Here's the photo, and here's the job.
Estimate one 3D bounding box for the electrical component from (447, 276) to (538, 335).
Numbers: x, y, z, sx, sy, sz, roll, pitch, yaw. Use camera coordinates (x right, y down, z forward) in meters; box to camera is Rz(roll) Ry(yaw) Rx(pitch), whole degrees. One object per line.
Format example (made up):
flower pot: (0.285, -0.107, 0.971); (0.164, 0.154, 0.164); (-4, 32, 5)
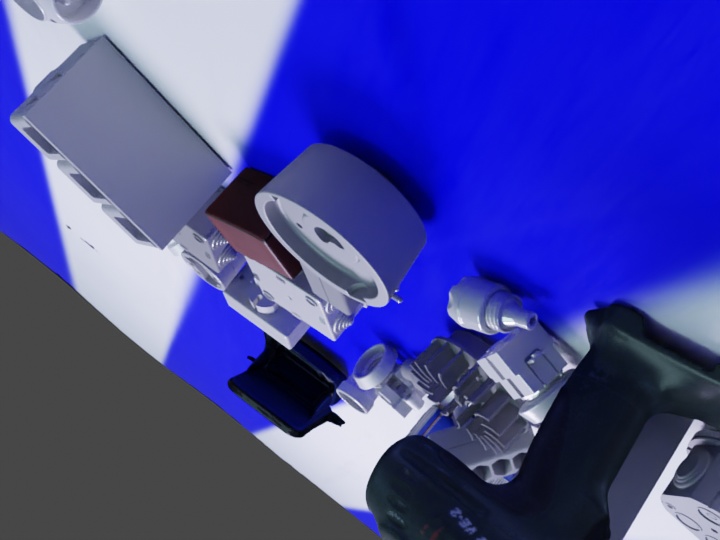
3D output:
electrical component: (0.087, 0.025, 0.691); (0.061, 0.035, 0.035); (18, 154, 46)

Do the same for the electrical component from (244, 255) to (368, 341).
electrical component: (-0.045, 0.006, 0.902); (0.100, 0.048, 0.099); (32, 162, 22)

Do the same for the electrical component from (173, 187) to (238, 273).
electrical component: (-0.151, -0.051, 0.980); (0.100, 0.048, 0.099); (36, 163, 14)

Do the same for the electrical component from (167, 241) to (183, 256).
electrical component: (-0.189, -0.043, 1.101); (0.046, 0.040, 0.040); (51, 161, -17)

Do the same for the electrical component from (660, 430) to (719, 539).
electrical component: (0.228, 0.139, 0.654); (0.080, 0.051, 0.080); (36, 163, 12)

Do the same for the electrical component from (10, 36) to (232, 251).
electrical component: (-0.192, -0.100, 0.866); (0.150, 0.089, 0.062); (47, 162, -26)

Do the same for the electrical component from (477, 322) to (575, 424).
electrical component: (0.115, 0.069, 0.720); (0.055, 0.048, 0.066); (51, 164, 2)

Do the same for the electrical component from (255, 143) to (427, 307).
electrical component: (-0.007, -0.034, 0.689); (0.108, 0.060, 0.108); (36, 163, 12)

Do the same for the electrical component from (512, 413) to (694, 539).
electrical component: (0.149, 0.127, 0.694); (0.056, 0.108, 0.108); (36, 164, 2)

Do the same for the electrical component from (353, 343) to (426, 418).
electrical component: (0.027, 0.101, 0.998); (0.055, 0.048, 0.066); (43, 176, -22)

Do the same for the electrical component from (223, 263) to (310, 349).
electrical component: (-0.089, 0.026, 1.052); (0.083, 0.047, 0.075); (34, 163, 16)

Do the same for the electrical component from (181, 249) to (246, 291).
electrical component: (-0.138, -0.015, 1.049); (0.055, 0.047, 0.055); (36, 163, 12)

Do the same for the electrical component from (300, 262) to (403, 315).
electrical component: (0.000, 0.000, 0.789); (0.076, 0.047, 0.083); (32, 162, 23)

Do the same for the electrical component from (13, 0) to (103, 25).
electrical component: (-0.220, -0.209, 0.717); (0.077, 0.044, 0.079); (29, 161, 31)

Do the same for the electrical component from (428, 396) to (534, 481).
electrical component: (0.099, 0.133, 0.898); (0.047, 0.083, 0.075); (65, -172, -56)

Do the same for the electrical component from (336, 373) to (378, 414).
electrical component: (0.005, 0.116, 1.088); (0.040, 0.046, 0.040); (36, 163, 12)
